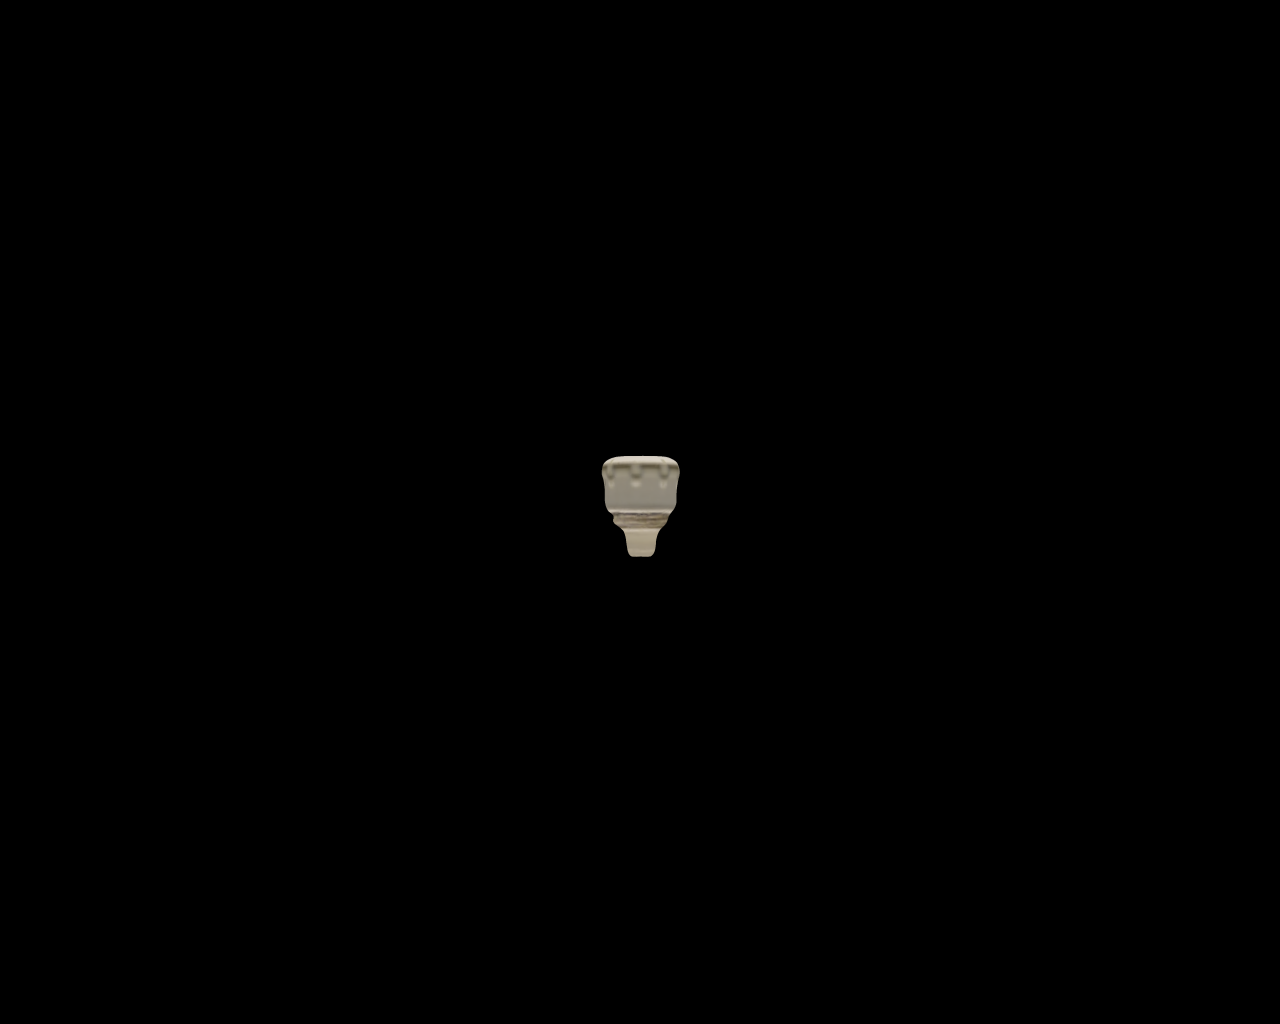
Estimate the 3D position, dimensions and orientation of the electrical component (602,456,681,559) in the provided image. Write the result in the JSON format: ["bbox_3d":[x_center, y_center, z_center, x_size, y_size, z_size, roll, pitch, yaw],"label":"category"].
[{"bbox_3d":[0.001,-0.003,0.650,0.048,0.062,0.048,0,0,0],"label":"electrical component"}]
